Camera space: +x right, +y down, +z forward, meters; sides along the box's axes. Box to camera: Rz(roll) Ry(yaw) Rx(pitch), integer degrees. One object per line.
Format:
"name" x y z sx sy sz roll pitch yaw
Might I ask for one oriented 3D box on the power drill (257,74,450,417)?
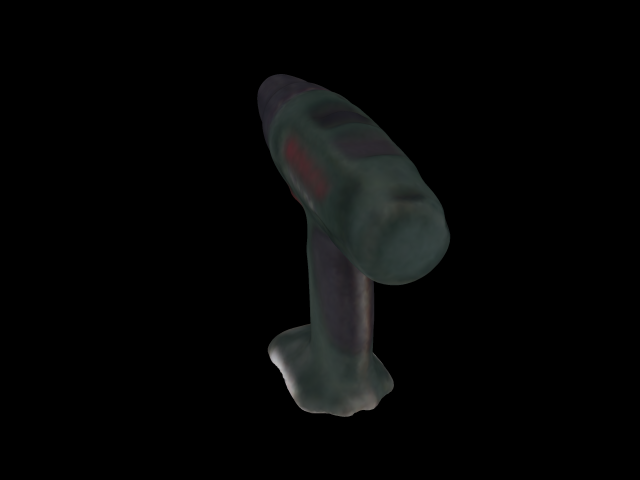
"power drill" 0.004 0.001 0.400 0.076 0.208 0.229 -9 24 -21
